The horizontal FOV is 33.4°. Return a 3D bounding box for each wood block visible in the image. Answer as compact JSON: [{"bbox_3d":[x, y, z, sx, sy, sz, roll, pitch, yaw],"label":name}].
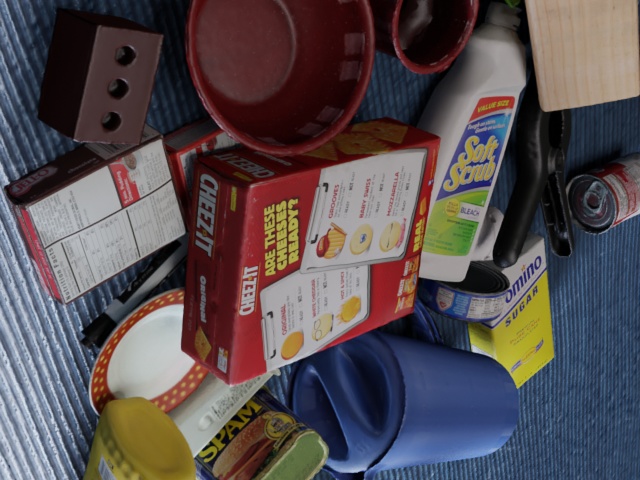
[{"bbox_3d":[0.218,-0.215,0.909,0.206,0.090,0.091,65,21,-52],"label":"wood block"}]

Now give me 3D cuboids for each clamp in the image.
[{"bbox_3d":[0.212,-0.072,1.036,0.164,0.036,0.210,-17,110,-55],"label":"clamp"}]

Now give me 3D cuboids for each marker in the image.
[{"bbox_3d":[-0.136,0.037,0.812,0.121,0.020,0.020,-47,137,-15],"label":"marker"}]

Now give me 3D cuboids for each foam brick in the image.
[{"bbox_3d":[-0.144,-0.106,0.697,0.052,0.051,0.078,-1,113,-44],"label":"foam brick"}]

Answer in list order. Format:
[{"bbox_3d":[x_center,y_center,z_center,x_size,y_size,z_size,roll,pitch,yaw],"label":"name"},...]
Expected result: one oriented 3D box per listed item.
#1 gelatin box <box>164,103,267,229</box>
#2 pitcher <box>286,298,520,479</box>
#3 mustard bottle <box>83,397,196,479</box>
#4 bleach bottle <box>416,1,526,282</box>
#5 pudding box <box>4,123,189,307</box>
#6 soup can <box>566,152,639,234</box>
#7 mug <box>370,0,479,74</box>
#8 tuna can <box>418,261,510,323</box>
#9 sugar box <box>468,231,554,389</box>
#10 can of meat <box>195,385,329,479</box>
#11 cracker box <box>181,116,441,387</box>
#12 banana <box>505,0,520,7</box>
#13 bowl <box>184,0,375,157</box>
[{"bbox_3d":[-0.076,-0.058,0.808,0.089,0.030,0.073,-33,133,-28],"label":"gelatin box"},{"bbox_3d":[0.091,0.145,1.027,0.242,0.145,0.149,12,115,-51],"label":"pitcher"},{"bbox_3d":[-0.157,0.221,0.832,0.058,0.096,0.192,-6,131,-42],"label":"mustard bottle"},{"bbox_3d":[0.123,-0.091,0.962,0.102,0.068,0.251,9,103,-40],"label":"bleach bottle"},{"bbox_3d":[-0.154,-0.020,0.748,0.113,0.039,0.090,-31,132,-26],"label":"pudding box"},{"bbox_3d":[0.328,-0.053,1.178,0.102,0.069,0.068,-22,126,-35],"label":"soup can"},{"bbox_3d":[0.068,-0.179,0.841,0.093,0.082,0.117,-49,137,-11],"label":"mug"},{"bbox_3d":[0.139,0.047,1.037,0.085,0.086,0.034,-9,119,-41],"label":"tuna can"},{"bbox_3d":[0.205,0.081,1.151,0.093,0.048,0.176,-36,135,-25],"label":"sugar box"},{"bbox_3d":[-0.055,0.188,0.927,0.102,0.084,0.057,-45,135,-13],"label":"can of meat"},{"bbox_3d":[-0.006,0.001,0.840,0.213,0.072,0.164,-17,123,-43],"label":"cracker box"},{"bbox_3d":[0.119,-0.241,0.848,0.037,0.070,0.197,-51,159,14],"label":"banana"},{"bbox_3d":[-0.038,-0.141,0.760,0.161,0.055,0.162,-5,99,-36],"label":"bowl"}]
